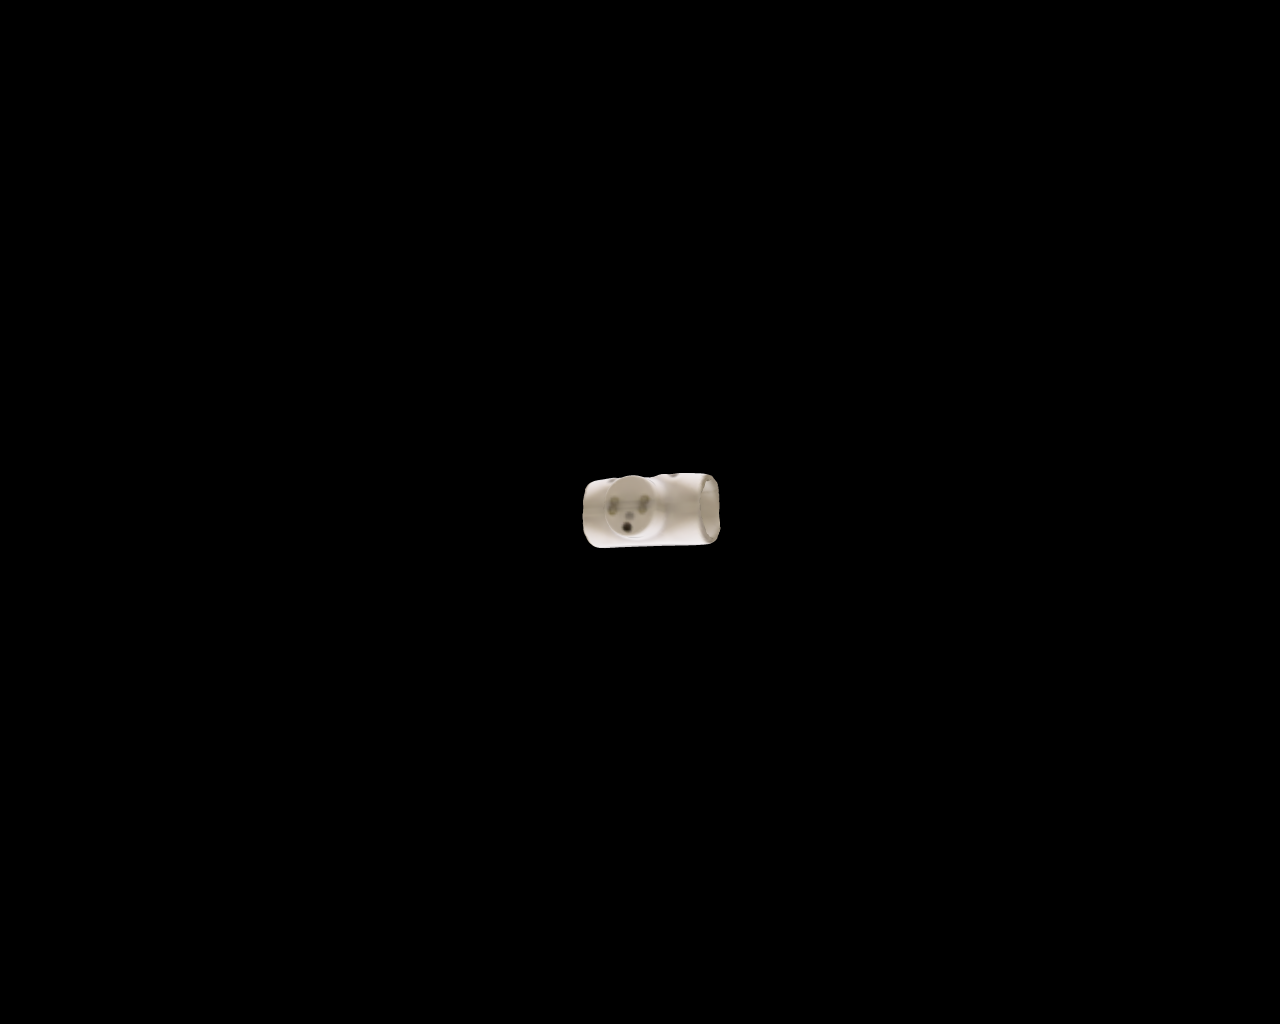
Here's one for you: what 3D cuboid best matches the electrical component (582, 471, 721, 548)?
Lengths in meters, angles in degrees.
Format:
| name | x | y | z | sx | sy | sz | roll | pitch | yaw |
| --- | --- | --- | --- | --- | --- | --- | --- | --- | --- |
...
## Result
| name | x | y | z | sx | sy | sz | roll | pitch | yaw |
| --- | --- | --- | --- | --- | --- | --- | --- | --- | --- |
| electrical component | 0.001 | -0.003 | 0.650 | 0.077 | 0.044 | 0.079 | -3 | -7 | 22 |
